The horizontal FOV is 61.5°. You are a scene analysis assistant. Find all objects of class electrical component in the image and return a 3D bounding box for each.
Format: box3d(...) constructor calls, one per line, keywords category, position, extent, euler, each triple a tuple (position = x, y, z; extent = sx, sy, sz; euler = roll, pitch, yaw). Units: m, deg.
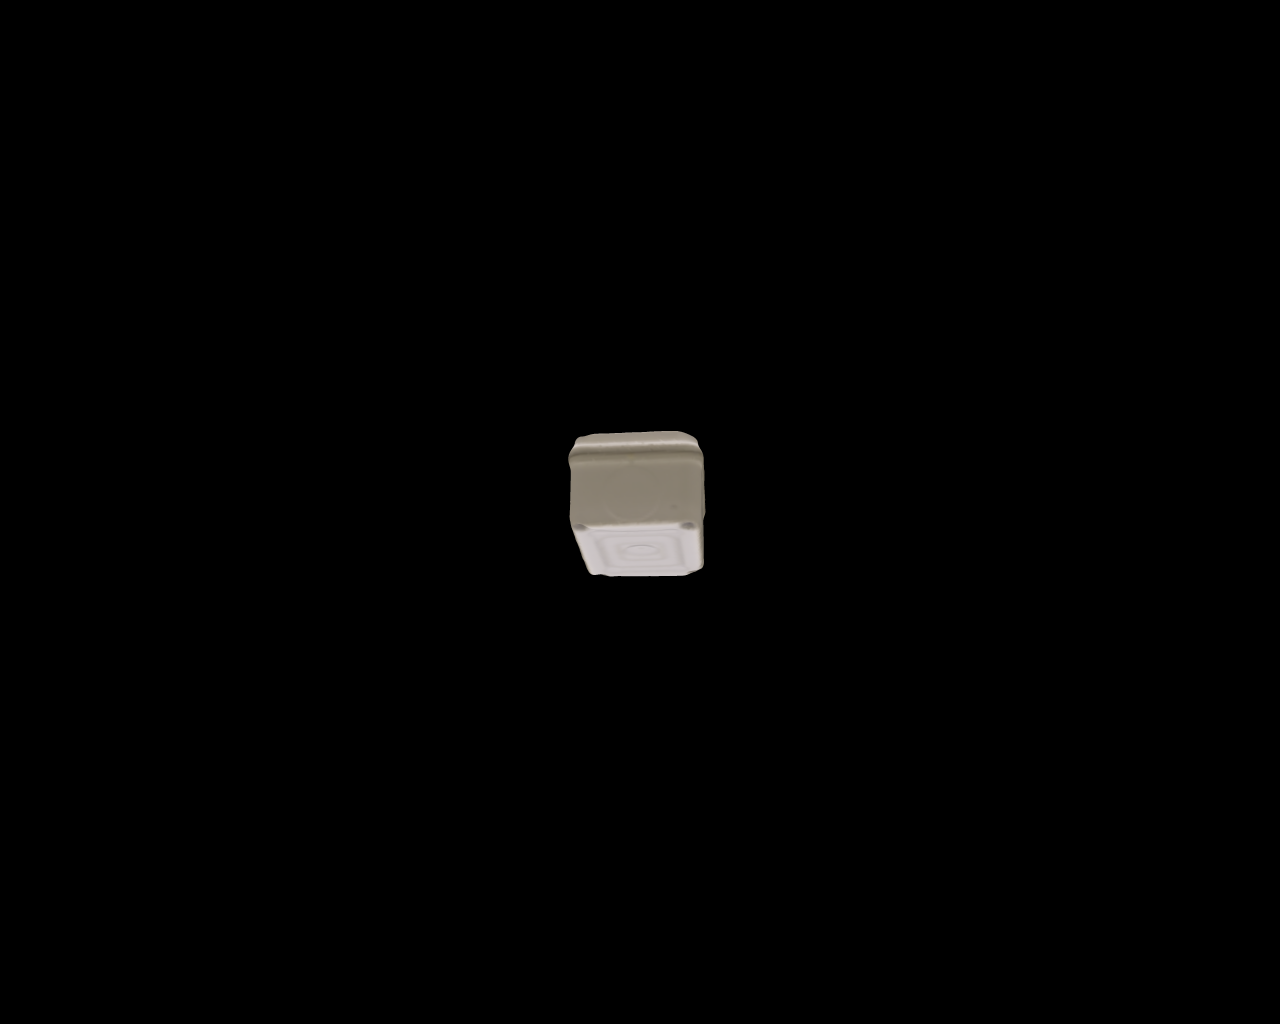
box3d(category="electrical component", position=(0.001, -0.003, 0.650), extent=(0.078, 0.057, 0.113), euler=(-1, -19, 3))
